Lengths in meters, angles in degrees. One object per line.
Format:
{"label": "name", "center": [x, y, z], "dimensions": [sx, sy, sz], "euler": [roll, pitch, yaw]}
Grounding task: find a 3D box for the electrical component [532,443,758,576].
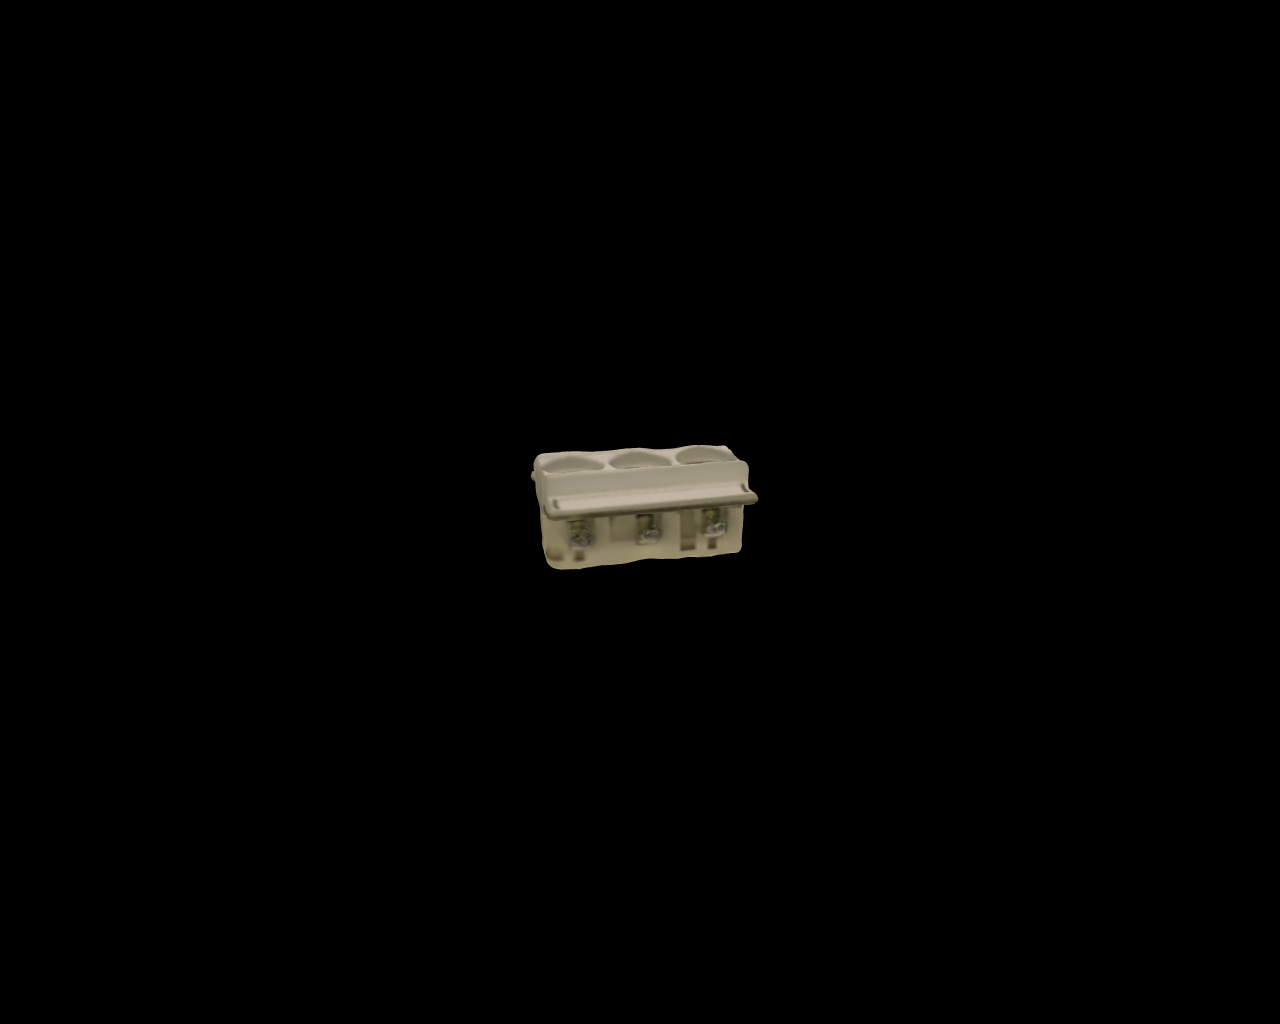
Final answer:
{"label": "electrical component", "center": [0.001, -0.003, 0.650], "dimensions": [0.121, 0.063, 0.079], "euler": [-4, 20, -12]}
